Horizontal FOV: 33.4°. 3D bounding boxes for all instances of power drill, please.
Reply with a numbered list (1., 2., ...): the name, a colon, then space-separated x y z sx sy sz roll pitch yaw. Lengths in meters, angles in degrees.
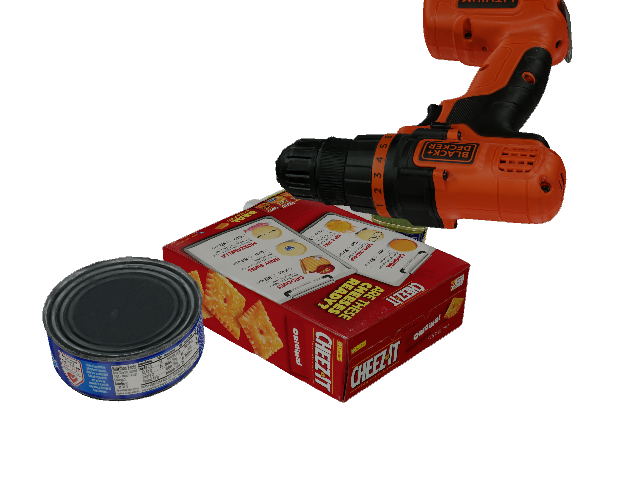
1. power drill: 0.079 -0.088 0.697 0.185 0.187 0.057 7 -38 22

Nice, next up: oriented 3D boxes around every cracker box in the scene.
1. cracker box: -0.006 0.040 0.924 0.214 0.072 0.163 25 37 36

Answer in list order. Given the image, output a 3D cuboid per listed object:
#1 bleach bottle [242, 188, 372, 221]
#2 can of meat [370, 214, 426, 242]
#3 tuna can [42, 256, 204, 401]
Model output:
1. bleach bottle: 0.030 -0.055 1.313 0.250 0.068 0.103 -31 44 -34
2. can of meat: 0.078 0.011 1.101 0.057 0.084 0.102 12 17 9
3. tuna can: -0.107 0.048 0.586 0.086 0.034 0.086 -1 37 0
